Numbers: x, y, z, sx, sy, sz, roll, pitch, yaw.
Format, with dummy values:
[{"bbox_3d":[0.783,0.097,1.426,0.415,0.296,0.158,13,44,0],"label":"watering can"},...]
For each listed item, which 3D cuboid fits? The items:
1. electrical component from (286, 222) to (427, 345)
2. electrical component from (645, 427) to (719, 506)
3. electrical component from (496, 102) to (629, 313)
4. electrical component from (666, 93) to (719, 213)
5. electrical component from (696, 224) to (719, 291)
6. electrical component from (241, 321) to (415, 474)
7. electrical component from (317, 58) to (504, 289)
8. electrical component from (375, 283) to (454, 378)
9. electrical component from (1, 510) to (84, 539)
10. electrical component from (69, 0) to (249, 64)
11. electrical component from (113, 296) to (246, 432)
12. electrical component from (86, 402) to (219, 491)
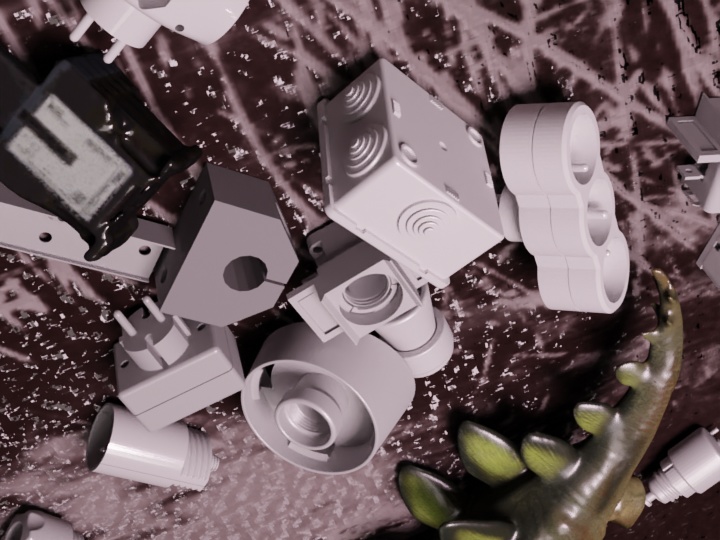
[{"bbox_3d":[0.000,0.000,0.619,0.081,0.063,0.042,-30,130,8],"label":"electrical component"},{"bbox_3d":[0.251,0.155,0.829,0.078,0.040,0.040,-41,127,17],"label":"electrical component"},{"bbox_3d":[0.106,-0.034,0.630,0.074,0.052,0.138,3,132,34],"label":"electrical component"},{"bbox_3d":[0.226,-0.069,0.646,0.081,0.042,0.063,-4,132,-12],"label":"electrical component"},{"bbox_3d":[0.315,-0.012,0.703,0.150,0.061,0.089,7,125,-21],"label":"electrical component"},{"bbox_3d":[-0.021,0.076,0.663,0.099,0.064,0.099,13,128,17],"label":"electrical component"},{"bbox_3d":[0.027,-0.052,0.565,0.100,0.099,0.048,32,126,-34],"label":"electrical component"},{"bbox_3d":[0.030,0.034,0.666,0.045,0.045,0.055,-26,130,4],"label":"electrical component"},{"bbox_3d":[-0.205,0.188,0.719,0.062,0.043,0.043,32,113,-35],"label":"electrical component"},{"bbox_3d":[-0.103,-0.130,0.499,0.077,0.043,0.079,32,113,-34],"label":"electrical component"},{"bbox_3d":[-0.115,0.045,0.630,0.066,0.047,0.076,-26,131,4],"label":"electrical component"},{"bbox_3d":[-0.128,0.115,0.685,0.081,0.043,0.043,20,119,-28],"label":"electrical component"}]
